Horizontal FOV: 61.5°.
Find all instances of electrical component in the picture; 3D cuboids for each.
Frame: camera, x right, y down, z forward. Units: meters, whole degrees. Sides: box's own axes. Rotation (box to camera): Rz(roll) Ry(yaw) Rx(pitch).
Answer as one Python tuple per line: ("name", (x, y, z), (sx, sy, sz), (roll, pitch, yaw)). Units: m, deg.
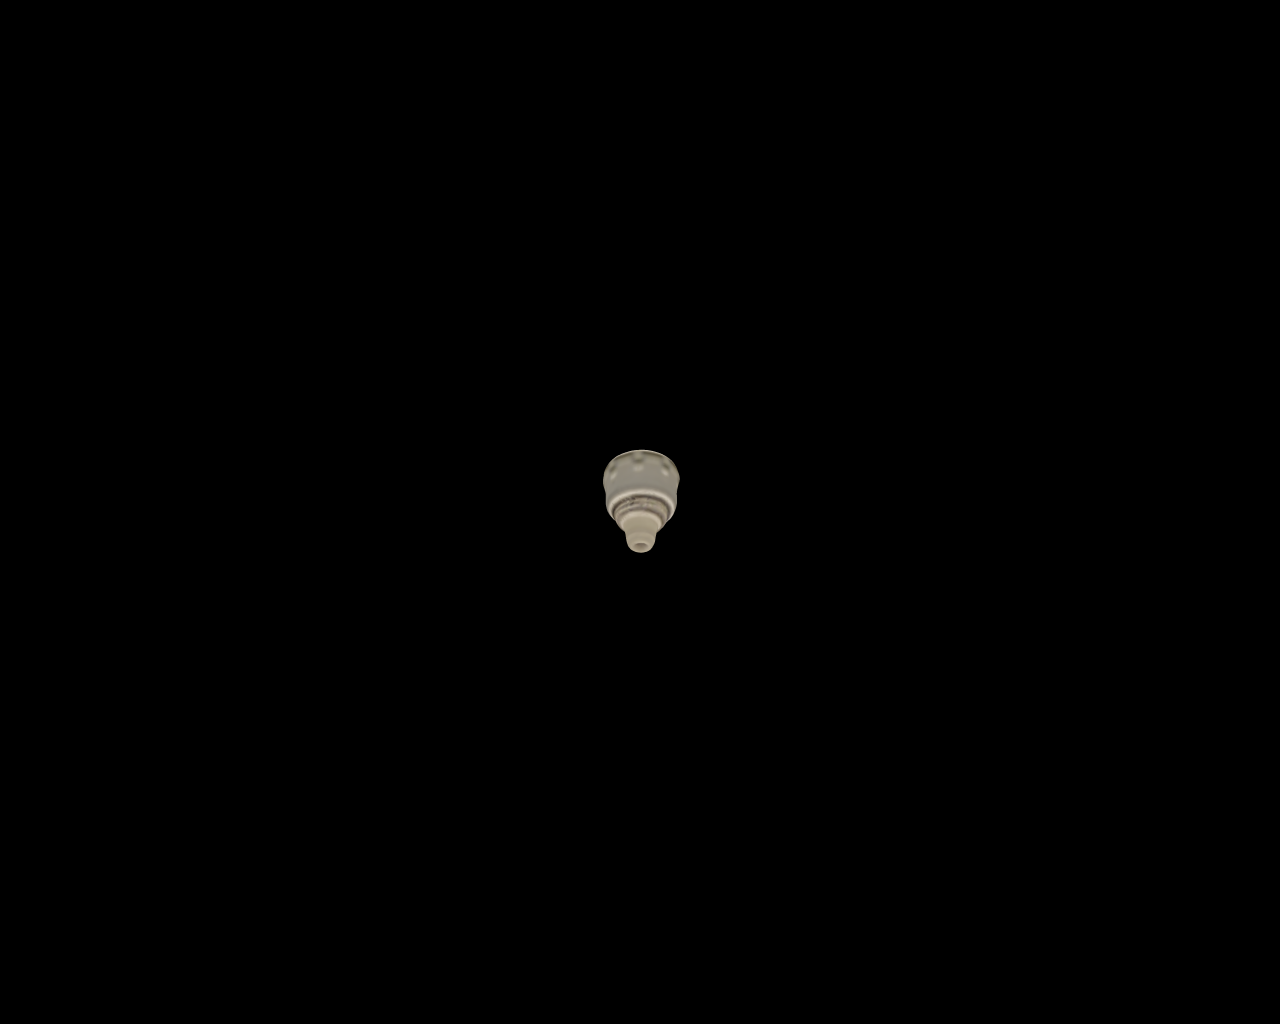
("electrical component", (0.001, -0.003, 0.650), (0.048, 0.062, 0.048), (0, -38, 0))
